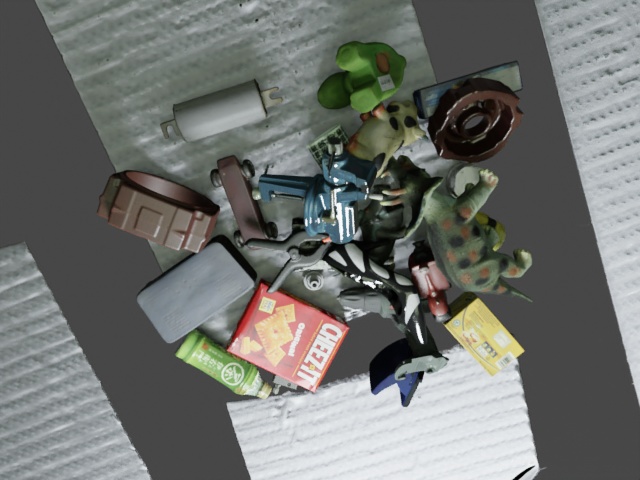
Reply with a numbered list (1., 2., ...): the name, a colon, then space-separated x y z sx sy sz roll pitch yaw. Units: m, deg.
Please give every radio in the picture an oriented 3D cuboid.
1. radio: -0.259 0.100 1.129 0.229 0.073 0.131 -35 101 4

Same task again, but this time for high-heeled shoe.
1. high-heeled shoe: 0.108 0.105 1.053 0.145 0.086 0.249 -20 76 -6

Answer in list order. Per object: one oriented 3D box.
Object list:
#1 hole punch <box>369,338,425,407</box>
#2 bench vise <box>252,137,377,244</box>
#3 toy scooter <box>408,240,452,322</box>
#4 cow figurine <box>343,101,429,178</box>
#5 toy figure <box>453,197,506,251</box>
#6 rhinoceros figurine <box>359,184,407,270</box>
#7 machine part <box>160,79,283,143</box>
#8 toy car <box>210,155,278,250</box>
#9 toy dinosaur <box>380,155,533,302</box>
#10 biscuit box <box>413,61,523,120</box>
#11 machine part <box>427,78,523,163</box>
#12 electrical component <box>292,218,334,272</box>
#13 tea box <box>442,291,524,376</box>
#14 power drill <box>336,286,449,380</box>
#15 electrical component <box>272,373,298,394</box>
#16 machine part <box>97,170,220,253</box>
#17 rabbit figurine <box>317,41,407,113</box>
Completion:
1. hole punch: 0.165 0.279 1.163 0.092 0.142 0.115 20 113 -3
2. bench vise: -0.019 -0.093 1.002 0.241 0.129 0.223 9 143 17
3. toy scooter: 0.215 0.063 1.075 0.075 0.184 0.135 -21 131 14
4. cow figurine: 0.129 -0.197 1.037 0.127 0.086 0.195 46 67 -23
5. toy figure: 0.296 -0.033 1.110 0.180 0.089 0.082 29 106 -11
6. rhinoceros figurine: 0.124 -0.021 1.120 0.112 0.073 0.190 12 105 6
7. machine part: -0.193 -0.251 1.045 0.243 0.079 0.079 -16 104 2
8. toy car: -0.154 -0.075 1.101 0.089 0.053 0.202 -15 105 19
9. toy dinosaur: 0.263 0.011 0.986 0.192 0.131 0.404 -36 105 -11
10. biscuit box: 0.289 -0.295 1.062 0.203 0.063 0.059 -16 104 2
11. machine part: 0.296 -0.229 1.036 0.179 0.056 0.179 -8 140 -7
12. electrical component: -0.002 -0.003 1.122 0.115 0.058 0.134 0 103 -4
13. tea box: 0.352 0.203 1.180 0.098 0.068 0.169 -40 101 6
14. power drill: 0.164 0.180 1.114 0.232 0.207 0.085 -6 136 -9
15. electrical component: -0.072 0.308 1.211 0.063 0.021 0.094 20 101 -8
16. machine part: -0.299 -0.060 1.022 0.201 0.201 0.087 22 98 -7
17. rabbit figurine: 0.067 -0.308 1.016 0.159 0.170 0.121 -40 108 -36
